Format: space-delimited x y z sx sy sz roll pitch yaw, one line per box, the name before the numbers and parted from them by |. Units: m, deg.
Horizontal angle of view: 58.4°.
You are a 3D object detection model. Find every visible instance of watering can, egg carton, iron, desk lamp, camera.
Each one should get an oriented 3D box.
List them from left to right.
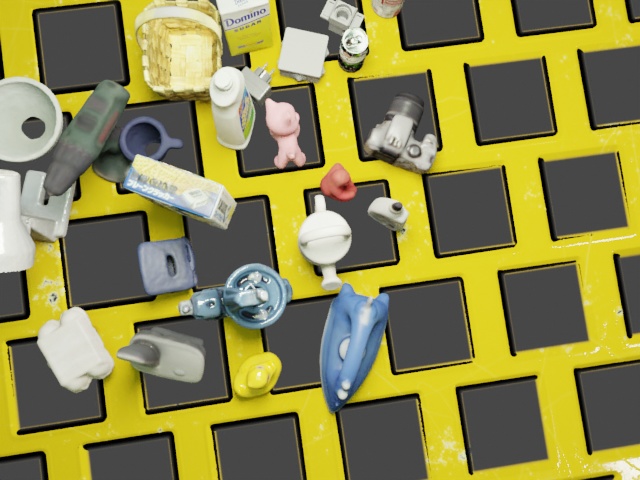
desk lamp | -0.553 -0.040 1.042 0.118 0.213 0.203 9 86 -2
egg carton | -0.469 0.212 1.101 0.107 0.069 0.150 -32 88 -4
watering can | 0.012 0.003 1.076 0.101 0.194 0.173 -30 88 -4
iron | 0.060 0.217 1.090 0.118 0.141 0.258 15 85 -1
camera | 0.175 -0.220 1.146 0.143 0.100 0.137 22 85 -1

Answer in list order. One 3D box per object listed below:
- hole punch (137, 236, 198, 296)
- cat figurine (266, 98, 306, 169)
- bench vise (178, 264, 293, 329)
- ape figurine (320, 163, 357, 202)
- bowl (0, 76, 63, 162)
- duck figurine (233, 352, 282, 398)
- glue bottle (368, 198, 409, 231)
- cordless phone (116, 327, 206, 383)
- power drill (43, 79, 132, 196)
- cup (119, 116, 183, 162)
hole punch | -0.293 0.049 1.110 0.101 0.091 0.109 -11 87 -3
cat figurine | -0.068 -0.213 1.125 0.067 0.117 0.128 -13 87 -3
bench vise | -0.152 0.121 1.047 0.207 0.219 0.121 -28 87 -4
ape figurine | 0.039 -0.117 1.136 0.076 0.092 0.078 -2 86 -3
bowl | -0.578 -0.228 1.124 0.167 0.074 0.167 0 86 -3
duck figurine | -0.123 0.266 1.105 0.104 0.086 0.077 -38 88 -4
glue bottle | 0.138 -0.055 1.096 0.078 0.173 0.037 33 85 0
cordless phone | -0.290 0.220 1.051 0.147 0.185 0.094 11 86 -2
power drill | -0.410 -0.172 1.061 0.075 0.208 0.230 23 85 0
cup | -0.321 -0.185 1.123 0.118 0.095 0.092 3 86 -2
